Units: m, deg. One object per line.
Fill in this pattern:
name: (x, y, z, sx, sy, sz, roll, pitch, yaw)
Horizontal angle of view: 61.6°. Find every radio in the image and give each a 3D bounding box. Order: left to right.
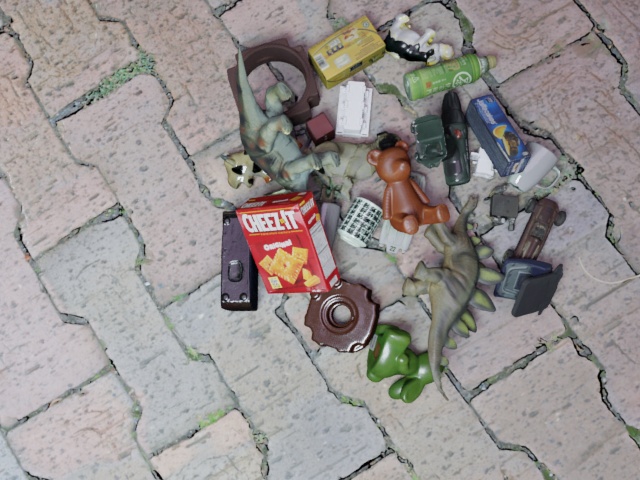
radio: (-0.184, 0.049, 1.236, 0.073, 0.131, 0.229, -2, 83, 1)

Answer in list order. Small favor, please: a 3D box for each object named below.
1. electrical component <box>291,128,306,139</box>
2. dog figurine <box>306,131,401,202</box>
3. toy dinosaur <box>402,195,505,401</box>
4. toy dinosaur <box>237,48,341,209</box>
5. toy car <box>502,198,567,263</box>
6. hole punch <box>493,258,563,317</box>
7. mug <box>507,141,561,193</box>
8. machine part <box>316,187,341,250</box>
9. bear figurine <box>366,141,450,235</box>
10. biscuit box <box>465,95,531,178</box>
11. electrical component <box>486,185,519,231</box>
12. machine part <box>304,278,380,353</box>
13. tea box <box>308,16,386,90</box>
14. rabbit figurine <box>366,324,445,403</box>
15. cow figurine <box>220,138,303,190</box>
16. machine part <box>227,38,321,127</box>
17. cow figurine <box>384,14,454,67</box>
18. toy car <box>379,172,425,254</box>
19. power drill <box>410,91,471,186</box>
electrical component: (-0.076, -0.241, 1.322, 0.094, 0.021, 0.063, -16, 83, 3)
dog figurine: (0.085, -0.211, 1.285, 0.172, 0.121, 0.190, 45, 73, 4)
toy dinosaur: (0.295, 0.107, 1.198, 0.199, 0.105, 0.471, 23, 71, 2)
toy dinosaur: (-0.099, -0.198, 1.158, 0.192, 0.131, 0.404, -24, 109, 34)
toy car: (0.500, -0.004, 1.253, 0.089, 0.053, 0.202, 27, 84, 2)
hole punch: (0.466, 0.101, 1.211, 0.116, 0.092, 0.142, -6, 121, -23)
mug: (0.501, -0.158, 1.264, 0.109, 0.081, 0.107, 38, 97, -6)
machine part: (-0.003, -0.004, 1.263, 0.079, 0.079, 0.243, 11, 83, 4)
bear figurine: (0.188, -0.119, 1.178, 0.120, 0.132, 0.195, -17, 99, -19)
biscuit box: (0.409, -0.244, 1.246, 0.059, 0.062, 0.203, -15, 61, -9)
electrical component: (0.430, -0.077, 1.267, 0.078, 0.045, 0.102, 12, 84, 5)
machine part: (0.050, 0.172, 1.233, 0.180, 0.056, 0.179, -2, 80, 14)
tea box: (0.065, -0.458, 1.320, 0.170, 0.068, 0.098, -29, 83, -2)
rabbit figurine: (0.199, 0.281, 1.200, 0.170, 0.121, 0.159, 19, 77, -9)
cow figurine: (-0.149, -0.196, 1.280, 0.127, 0.085, 0.195, 45, 103, -2)
machine part: (-0.113, -0.373, 1.309, 0.201, 0.087, 0.201, -18, 84, 0)
cow figurine: (0.239, -0.468, 1.313, 0.167, 0.068, 0.098, 34, 91, 10)
toy car: (0.195, -0.065, 1.271, 0.074, 0.056, 0.201, 16, 83, 4)
power drill: (0.280, -0.237, 1.227, 0.086, 0.207, 0.232, -8, 91, 29)
